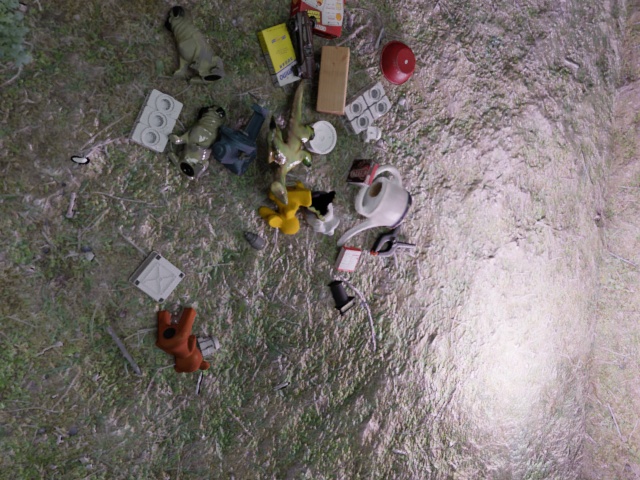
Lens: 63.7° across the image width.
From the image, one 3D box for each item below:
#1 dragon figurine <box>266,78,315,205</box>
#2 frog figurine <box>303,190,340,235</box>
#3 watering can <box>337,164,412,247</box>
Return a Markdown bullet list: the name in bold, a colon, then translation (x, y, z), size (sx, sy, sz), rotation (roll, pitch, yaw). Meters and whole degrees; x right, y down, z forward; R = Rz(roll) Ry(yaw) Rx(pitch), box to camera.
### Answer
- **dragon figurine**: translation (-0.100, -0.312, 1.560), size (0.122, 0.243, 0.410), rotation (3, 91, 11)
- **frog figurine**: translation (0.005, -0.088, 1.754), size (0.122, 0.156, 0.140), rotation (1, 64, 4)
- **watering can**: translation (0.207, -0.105, 1.881), size (0.222, 0.105, 0.346), rotation (24, 96, -34)
